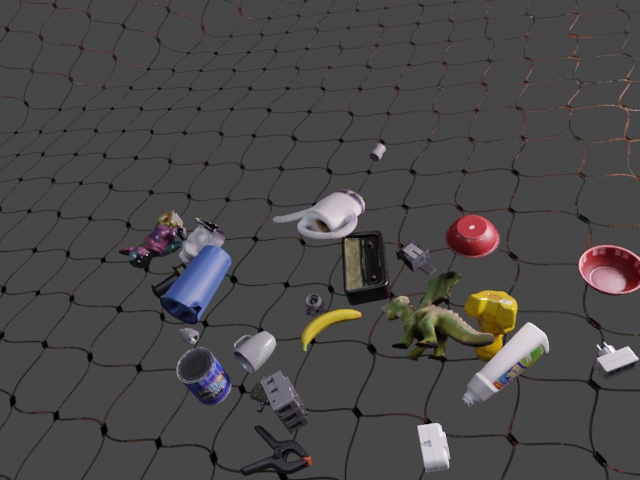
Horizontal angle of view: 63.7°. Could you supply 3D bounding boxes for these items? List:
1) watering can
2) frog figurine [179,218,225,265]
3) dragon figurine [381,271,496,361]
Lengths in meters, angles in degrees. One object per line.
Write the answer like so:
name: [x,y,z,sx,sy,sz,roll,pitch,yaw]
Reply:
watering can: [0.005,-0.087,1.731,0.227,0.102,0.350,-38,34,-27]
frog figurine: [-0.407,0.018,1.781,0.138,0.122,0.159,28,97,25]
dragon figurine: [0.299,0.180,1.316,0.406,0.121,0.248,-22,40,51]
